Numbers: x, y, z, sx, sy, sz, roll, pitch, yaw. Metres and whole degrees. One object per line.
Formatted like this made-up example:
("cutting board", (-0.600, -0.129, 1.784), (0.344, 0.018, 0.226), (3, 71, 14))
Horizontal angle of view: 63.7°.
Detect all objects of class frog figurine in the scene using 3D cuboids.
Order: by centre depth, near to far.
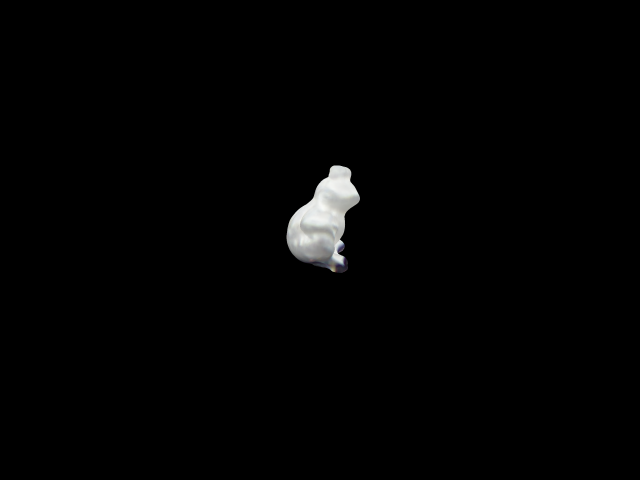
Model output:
("frog figurine", (0.003, -0.043, 0.850), (0.123, 0.156, 0.140), (6, 25, 14))
